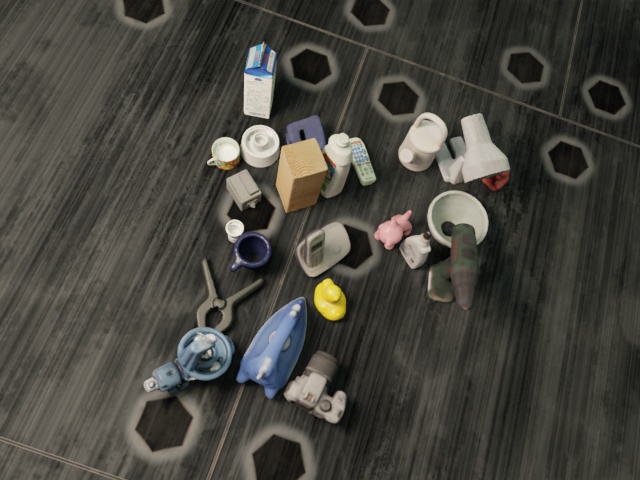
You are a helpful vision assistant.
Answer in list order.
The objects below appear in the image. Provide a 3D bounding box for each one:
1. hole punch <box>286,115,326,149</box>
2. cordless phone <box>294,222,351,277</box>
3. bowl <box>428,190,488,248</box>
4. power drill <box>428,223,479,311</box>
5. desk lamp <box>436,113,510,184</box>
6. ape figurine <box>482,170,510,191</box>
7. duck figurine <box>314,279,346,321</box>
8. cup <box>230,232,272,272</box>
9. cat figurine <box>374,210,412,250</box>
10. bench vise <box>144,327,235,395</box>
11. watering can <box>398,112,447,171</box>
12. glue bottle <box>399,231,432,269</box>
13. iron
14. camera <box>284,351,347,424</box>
[{"bbox_3d":[-0.040,-0.271,1.549,0.101,0.091,0.108,-9,72,-12],"label":"hole punch"},{"bbox_3d":[0.013,0.005,1.405,0.148,0.185,0.094,-37,79,-19],"label":"cordless phone"},{"bbox_3d":[0.359,-0.044,1.535,0.167,0.074,0.167,3,70,-8],"label":"bowl"},{"bbox_3d":[0.334,0.084,1.413,0.075,0.208,0.229,10,69,-5],"label":"power drill"},{"bbox_3d":[0.401,-0.228,1.535,0.118,0.213,0.203,-15,73,-13],"label":"desk lamp"},{"bbox_3d":[0.497,-0.181,1.598,0.076,0.092,0.078,5,69,-7],"label":"ape figurine"},{"bbox_3d":[0.030,0.143,1.410,0.077,0.086,0.104,-19,74,-15],"label":"duck figurine"},{"bbox_3d":[-0.176,0.046,1.409,0.091,0.095,0.118,42,70,8],"label":"cup"},{"bbox_3d":[0.193,-0.029,1.481,0.067,0.117,0.128,44,70,9],"label":"cat figurine"},{"bbox_3d":[-0.276,0.271,1.244,0.121,0.219,0.208,40,69,7],"label":"bench vise"},{"bbox_3d":[0.281,-0.266,1.541,0.101,0.194,0.173,23,68,1],"label":"watering can"},{"bbox_3d":[0.250,0.014,1.444,0.037,0.173,0.078,-24,75,-16],"label":"glue bottle"},{"bbox_3d":[-0.091,0.228,1.330,0.118,0.141,0.258,27,68,2],"label":"iron"},{"bbox_3d":[0.006,0.336,1.328,0.143,0.101,0.137,27,68,2],"label":"camera"}]
